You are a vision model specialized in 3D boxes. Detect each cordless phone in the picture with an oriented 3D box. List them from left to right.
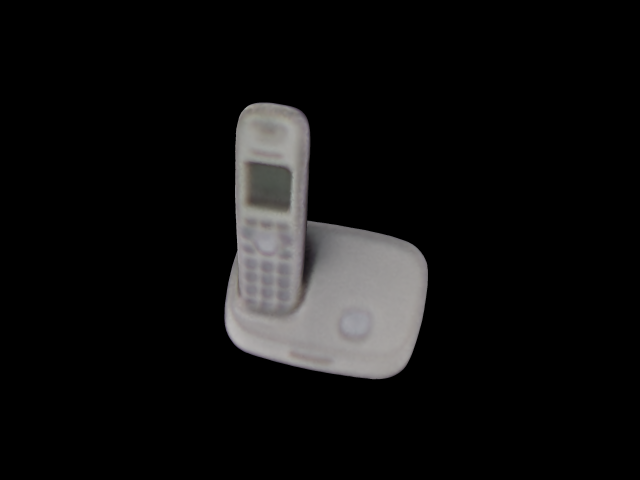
[{"bbox_3d":[0.004,0.001,0.400,0.147,0.185,0.094,8,35,11],"label":"cordless phone"}]
